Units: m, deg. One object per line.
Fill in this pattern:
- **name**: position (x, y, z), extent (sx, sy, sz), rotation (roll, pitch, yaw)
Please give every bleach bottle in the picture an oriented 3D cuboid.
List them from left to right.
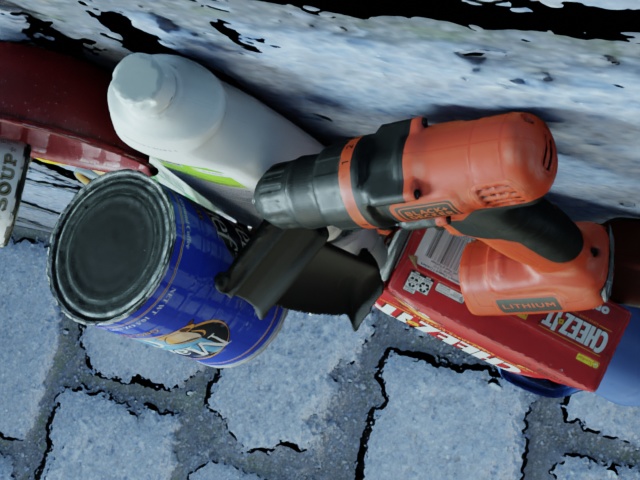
- **bleach bottle**: position (-0.054, -0.058, 0.664), extent (0.103, 0.068, 0.250), rotation (11, 172, 17)

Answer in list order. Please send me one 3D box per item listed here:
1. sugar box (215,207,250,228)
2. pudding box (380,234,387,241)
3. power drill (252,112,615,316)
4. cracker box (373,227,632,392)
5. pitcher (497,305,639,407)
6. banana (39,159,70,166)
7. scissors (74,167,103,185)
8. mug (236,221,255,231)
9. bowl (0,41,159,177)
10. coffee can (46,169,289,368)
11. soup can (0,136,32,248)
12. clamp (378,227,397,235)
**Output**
- **sugar box**: position (-0.138, -0.047, 1.078), extent (0.177, 0.048, 0.093), rotation (4, 168, 41)
- **pudding box**: position (0.094, -0.001, 1.035), extent (0.113, 0.039, 0.090), rotation (13, 176, 3)
- **power drill**: position (0.078, -0.008, 0.631), extent (0.185, 0.057, 0.187), rotation (-6, 157, 36)
- **cracker box**: position (0.124, 0.050, 0.834), extent (0.164, 0.072, 0.214), rotation (27, 174, -1)
- **pitcher**: position (0.247, 0.086, 1.063), extent (0.242, 0.149, 0.145), rotation (21, 174, -39)
- **banana**: position (-0.204, -0.079, 0.930), extent (0.198, 0.037, 0.069), rotation (9, 171, 35)
- **scissors**: position (-0.158, -0.043, 1.001), extent (0.202, 0.016, 0.096), rotation (21, 154, 27)
- **mug**: position (-0.023, -0.018, 0.898), extent (0.117, 0.081, 0.093), rotation (8, 173, 40)
- **bowl**: position (-0.177, -0.086, 0.685), extent (0.162, 0.055, 0.162), rotation (13, 175, 1)
- **coffee can**: position (-0.098, 0.023, 0.721), extent (0.103, 0.103, 0.140), rotation (9, 168, 33)
- **soup can**: position (-0.232, -0.038, 0.641), extent (0.102, 0.068, 0.069), rotation (14, 175, -18)
- **clamp**: position (0.144, -0.001, 0.918), extent (0.210, 0.036, 0.164), rotation (10, 173, 43)
